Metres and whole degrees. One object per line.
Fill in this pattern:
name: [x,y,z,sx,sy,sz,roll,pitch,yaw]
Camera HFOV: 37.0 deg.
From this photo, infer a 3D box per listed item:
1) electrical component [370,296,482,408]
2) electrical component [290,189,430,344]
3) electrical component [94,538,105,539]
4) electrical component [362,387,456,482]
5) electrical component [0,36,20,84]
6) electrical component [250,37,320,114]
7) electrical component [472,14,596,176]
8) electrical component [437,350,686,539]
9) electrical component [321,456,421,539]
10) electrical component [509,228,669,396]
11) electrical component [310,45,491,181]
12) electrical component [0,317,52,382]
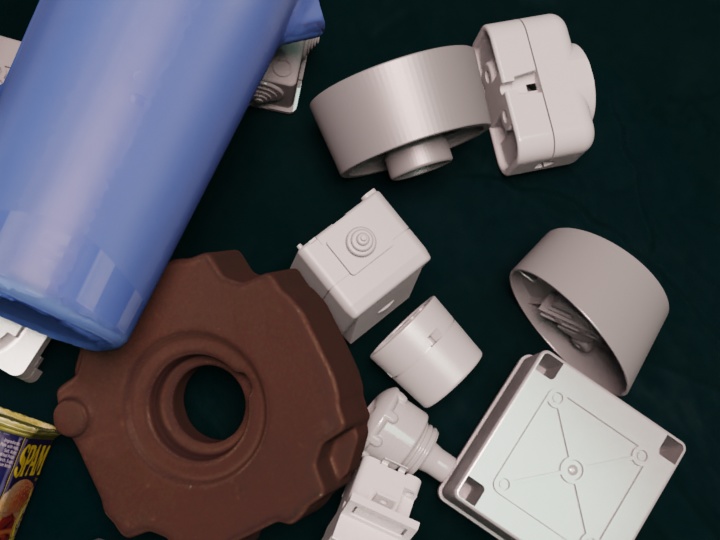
electrical component: [0.042,0.052,0.665,0.055,0.055,0.047,-44,90,-12]
electrical component: [0.000,0.000,0.648,0.062,0.096,0.061,-38,86,-16]
electrical component: [-0.128,0.204,0.618,0.083,0.047,0.075,18,77,-3]
electrical component: [0.029,0.105,0.657,0.062,0.048,0.048,35,77,-3]
electrical component: [-0.199,-0.074,0.637,0.109,0.056,0.108,11,76,-37]
electrical component: [-0.076,-0.157,0.695,0.100,0.048,0.099,12,78,-4]
electrical component: [0.116,-0.116,0.707,0.059,0.053,0.095,-11,80,-9]
electrical component: [0.122,0.123,0.659,0.109,0.056,0.108,34,77,1]
electrical component: [0.005,0.148,0.632,0.042,0.081,0.063,25,48,-3]
electrical component: [0.137,0.024,0.660,0.099,0.099,0.064,38,71,2]
electrical component: [0.029,-0.090,0.667,0.108,0.108,0.060,-18,88,-10]
electrical component: [-0.224,0.023,0.638,0.089,0.055,0.050,31,77,0]
